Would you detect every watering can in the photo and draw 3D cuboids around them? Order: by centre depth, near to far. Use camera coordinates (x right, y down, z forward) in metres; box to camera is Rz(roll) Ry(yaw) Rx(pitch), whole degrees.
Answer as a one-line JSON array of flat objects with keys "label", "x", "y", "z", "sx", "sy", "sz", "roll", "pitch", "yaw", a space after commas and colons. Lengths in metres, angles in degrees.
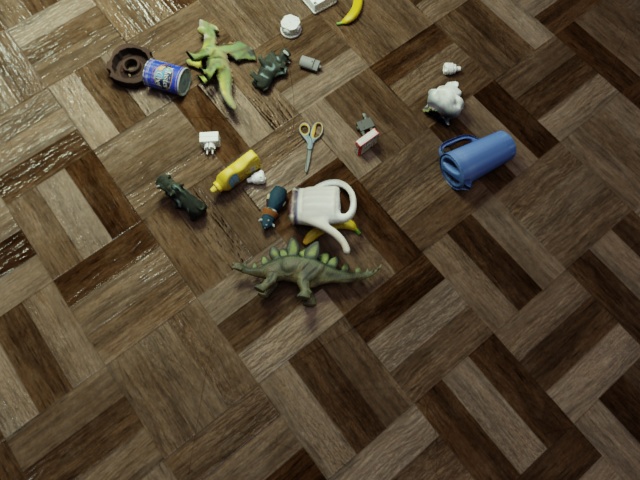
[{"label": "watering can", "x": 0.005, "y": -0.083, "z": 1.650, "sx": 0.224, "sy": 0.101, "sz": 0.356, "roll": -2, "pitch": 43, "yaw": 6}]

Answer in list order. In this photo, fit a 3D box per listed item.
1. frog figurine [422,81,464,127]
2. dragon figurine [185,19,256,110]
[{"label": "frog figurine", "x": 0.456, "y": -0.507, "z": 1.841, "sx": 0.139, "sy": 0.121, "sz": 0.160, "roll": 32, "pitch": 85, "yaw": 30}, {"label": "dragon figurine", "x": -0.346, "y": -0.661, "z": 1.903, "sx": 0.245, "sy": 0.120, "sz": 0.414, "roll": -35, "pitch": 75, "yaw": -20}]
